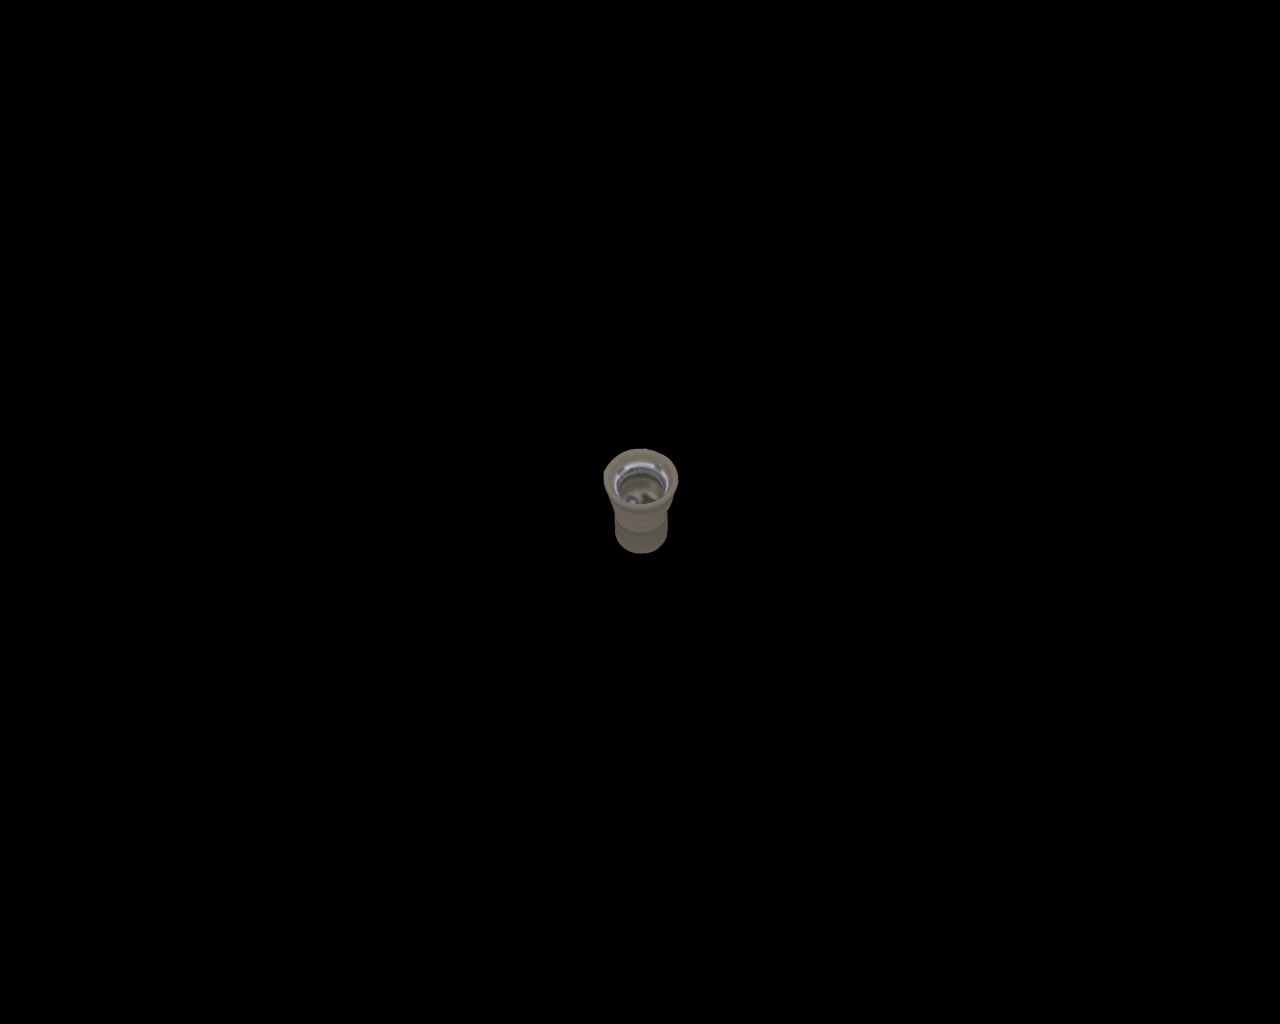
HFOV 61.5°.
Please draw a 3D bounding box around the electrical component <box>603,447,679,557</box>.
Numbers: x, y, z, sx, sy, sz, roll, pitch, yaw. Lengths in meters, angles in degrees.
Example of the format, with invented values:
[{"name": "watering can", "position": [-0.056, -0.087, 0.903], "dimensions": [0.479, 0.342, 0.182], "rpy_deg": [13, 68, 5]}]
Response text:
[{"name": "electrical component", "position": [0.001, -0.003, 0.650], "dimensions": [0.044, 0.044, 0.065], "rpy_deg": [0, -34, 0]}]
